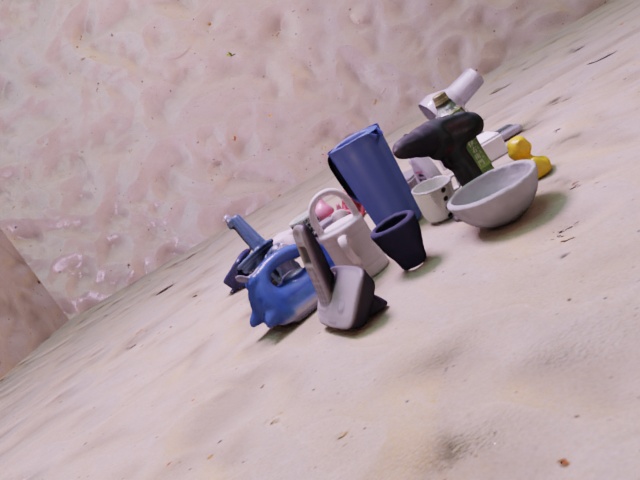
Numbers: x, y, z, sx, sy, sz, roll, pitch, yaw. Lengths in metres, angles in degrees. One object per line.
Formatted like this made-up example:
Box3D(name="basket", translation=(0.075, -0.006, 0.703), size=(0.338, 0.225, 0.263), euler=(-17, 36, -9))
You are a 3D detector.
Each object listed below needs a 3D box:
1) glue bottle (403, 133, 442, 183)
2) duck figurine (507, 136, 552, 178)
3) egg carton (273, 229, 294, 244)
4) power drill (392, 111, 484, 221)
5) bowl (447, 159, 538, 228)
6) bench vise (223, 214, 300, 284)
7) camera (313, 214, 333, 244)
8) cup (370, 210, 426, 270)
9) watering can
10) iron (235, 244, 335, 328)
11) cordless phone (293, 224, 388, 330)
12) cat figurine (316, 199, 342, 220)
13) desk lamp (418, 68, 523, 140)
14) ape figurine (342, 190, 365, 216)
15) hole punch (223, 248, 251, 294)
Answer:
Box3D(name="glue bottle", translation=(0.246, -0.181, 1.388), size=(0.037, 0.173, 0.078), euler=(-36, 13, -20))
Box3D(name="duck figurine", translation=(0.406, -0.165, 1.137), size=(0.077, 0.086, 0.104), euler=(-31, 12, 4))
Box3D(name="egg carton", translation=(-0.099, 0.016, 1.701), size=(0.150, 0.069, 0.107), euler=(-19, 17, 45))
Box3D(name="power drill", translation=(0.262, -0.148, 1.128), size=(0.230, 0.208, 0.075), euler=(-39, 14, -31))
Box3D(name="bowl", translation=(0.312, -0.069, 1.004), size=(0.167, 0.075, 0.167), euler=(-30, 12, 7))
Box3D(name="bench vise", translation=(-0.150, 0.012, 1.478), size=(0.207, 0.220, 0.122), euler=(-23, 15, 35))
Box3D(name="camera", translation=(0.013, 0.005, 1.389), size=(0.137, 0.101, 0.143), euler=(-34, 12, -12))
Box3D(name="cup", translation=(0.155, 0.001, 1.062), size=(0.091, 0.095, 0.118), euler=(-27, 13, 20))
Box3D(name="watering can", translation=(0.046, -0.015, 1.156), size=(0.101, 0.194, 0.172), euler=(-34, 12, -12))
Box3D(name="iron", translation=(-0.050, 0.070, 1.181), size=(0.259, 0.141, 0.118), euler=(-38, 14, -30))
Box3D(name="cordless phone", translation=(0.016, 0.056, 0.962), size=(0.094, 0.185, 0.147), euler=(-37, 13, -24))
Box3D(name="cat figurine", translation=(0.027, -0.071, 1.621), size=(0.067, 0.118, 0.127), euler=(-40, 14, -33))
Box3D(name="desk lamp", translation=(0.398, -0.338, 1.548), size=(0.203, 0.214, 0.118), euler=(-31, 12, 2))
Box3D(name="ape figurine", translation=(0.090, -0.102, 1.653), size=(0.078, 0.092, 0.076), euler=(-36, 13, -20))
Box3D(name="hole punch", translation=(-0.238, 0.090, 1.691), size=(0.101, 0.091, 0.109), euler=(-26, 13, 23))
